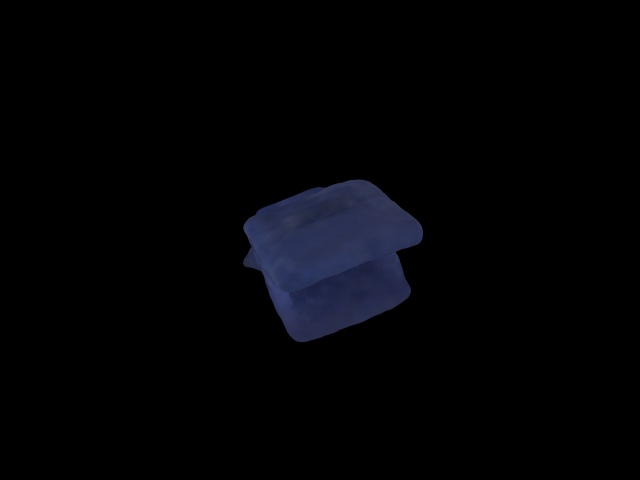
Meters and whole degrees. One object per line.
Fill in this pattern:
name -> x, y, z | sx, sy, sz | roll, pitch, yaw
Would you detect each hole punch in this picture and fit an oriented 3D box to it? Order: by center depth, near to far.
hole punch -> 0.004, 0.001, 0.400 | 0.109, 0.091, 0.101 | -21, 58, -14
